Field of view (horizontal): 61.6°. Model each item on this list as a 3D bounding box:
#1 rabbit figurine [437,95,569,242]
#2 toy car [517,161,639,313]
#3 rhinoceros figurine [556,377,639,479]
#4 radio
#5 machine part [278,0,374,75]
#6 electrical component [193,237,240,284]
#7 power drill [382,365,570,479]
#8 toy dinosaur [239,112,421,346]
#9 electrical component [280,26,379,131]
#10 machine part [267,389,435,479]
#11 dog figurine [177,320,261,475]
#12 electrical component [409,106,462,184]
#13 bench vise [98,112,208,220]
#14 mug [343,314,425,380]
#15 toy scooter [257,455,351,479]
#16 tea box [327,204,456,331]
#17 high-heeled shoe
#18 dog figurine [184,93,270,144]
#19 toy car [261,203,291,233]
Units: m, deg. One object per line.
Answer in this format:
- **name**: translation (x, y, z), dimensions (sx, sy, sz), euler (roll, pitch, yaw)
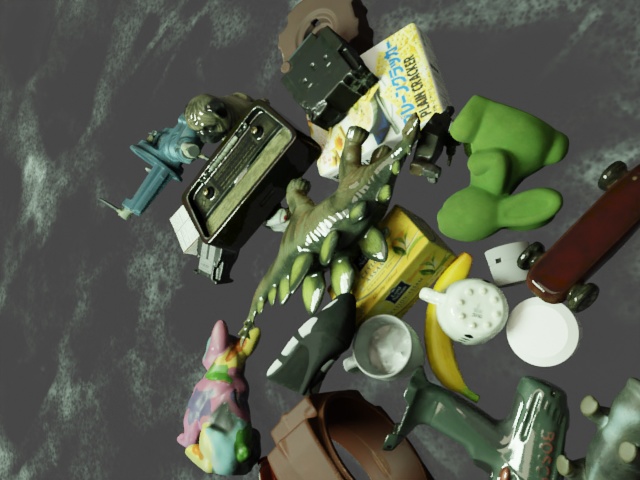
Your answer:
- **rabbit figurine**: translation (0.224, -0.069, 0.681), dimensions (0.159, 0.121, 0.170), euler (29, 94, 19)
- **toy car**: translation (0.321, -0.006, 0.618), dimensions (0.202, 0.053, 0.089), euler (-45, 54, -1)
- **rhinoceros figurine**: translation (0.330, 0.200, 0.555), dimensions (0.073, 0.112, 0.190), euler (-126, 50, -61)
- **radio**: translation (-0.117, -0.104, 0.866), dimensions (0.229, 0.073, 0.131), euler (-48, 54, 13)
- **machine part**: translation (0.006, -0.343, 0.920), dimensions (0.179, 0.056, 0.179), euler (-8, 76, 34)
- **electrical component**: translation (-0.186, 0.016, 0.990), dimensions (0.075, 0.047, 0.119), euler (24, 107, 36)
- **power drill**: translation (0.182, 0.258, 0.642), dimensions (0.208, 0.086, 0.232), euler (19, 89, 23)
- **toy dinosaur**: translation (-0.002, -0.002, 0.783), dimensions (0.471, 0.105, 0.199), euler (-47, 30, 40)
- **electrical component**: translation (0.007, -0.251, 0.819), dimensions (0.115, 0.058, 0.134), euler (-44, 58, 19)
- **machine part**: translation (0.048, 0.292, 0.682), dimensions (0.087, 0.201, 0.202), euler (-48, 58, 17)
- **dog figurine**: translation (-0.150, 0.248, 0.886), dimensions (0.192, 0.108, 0.219), euler (4, 79, 59)
- **electrical component**: translation (0.155, -0.122, 0.708), dimensions (0.045, 0.102, 0.078), euler (27, 135, 15)
- **bench vise**: translation (-0.314, -0.138, 1.063), dimensions (0.224, 0.128, 0.240), euler (26, 80, 44)
- **mug**: translation (0.093, 0.157, 0.727), dimensions (0.109, 0.107, 0.081), euler (-34, 57, 16)
- **toy scooter**: translation (-0.035, 0.366, 0.811), dimensions (0.184, 0.075, 0.135), euler (-50, 56, 24)
- **tea box**: translation (0.097, 0.047, 0.760), dimensions (0.169, 0.068, 0.098), euler (-54, 38, 17)
- **high-heeled shoe**: translation (-0.009, 0.151, 0.778), dimensions (0.086, 0.248, 0.145), euler (27, 76, -5)
- **dog figurine**: translation (-0.176, -0.223, 0.947), dimensions (0.173, 0.190, 0.121), euler (27, 98, 38)
- **toy car**: translation (-0.111, -0.052, 0.940), dimensions (0.202, 0.073, 0.056), euler (19, 89, 37)
